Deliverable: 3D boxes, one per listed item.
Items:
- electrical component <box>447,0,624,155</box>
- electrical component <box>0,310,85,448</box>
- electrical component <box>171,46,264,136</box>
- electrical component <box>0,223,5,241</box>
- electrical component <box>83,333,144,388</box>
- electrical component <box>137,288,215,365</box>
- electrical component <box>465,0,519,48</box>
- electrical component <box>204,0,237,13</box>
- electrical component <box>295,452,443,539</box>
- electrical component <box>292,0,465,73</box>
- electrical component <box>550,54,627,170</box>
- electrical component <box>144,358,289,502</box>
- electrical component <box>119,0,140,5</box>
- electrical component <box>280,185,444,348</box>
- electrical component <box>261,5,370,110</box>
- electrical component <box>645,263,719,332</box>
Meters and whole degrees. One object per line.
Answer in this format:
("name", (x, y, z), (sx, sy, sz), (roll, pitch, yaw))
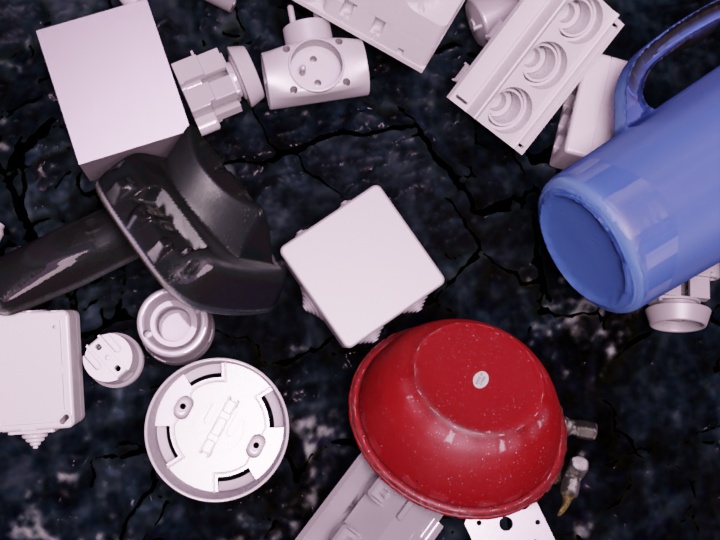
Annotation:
("electrical component", (0.126, -0.160, 0.804), (0.079, 0.063, 0.121), (32, 101, -28))
("electrical component", (-0.230, 0.077, 0.761), (0.062, 0.061, 0.096), (-3, 88, -5))
("electrical component", (-0.105, -0.139, 0.809), (0.055, 0.048, 0.066), (-23, 72, -6))
("electrical component", (-0.288, -0.016, 0.775), (0.045, 0.045, 0.055), (25, 80, -1))
("electrical component", (-0.178, 0.064, 0.772), (0.040, 0.046, 0.040), (1, 82, -4))
("electrical component", (-0.134, 0.040, 0.779), (0.055, 0.047, 0.055), (1, 81, -5))
("electrical component", (0.119, -0.203, 0.843), (0.078, 0.040, 0.040), (-22, 84, -8))
("electrical component", (-0.113, -0.224, 0.826), (0.046, 0.040, 0.040), (27, 80, -7))
("electrical component", (-0.001, 0.194, 0.753), (0.121, 0.063, 0.078), (-52, 129, -10))
("electrical component", (-0.005, -0.246, 0.810), (0.186, 0.060, 0.105), (29, 58, 0))
("electrical component", (0.197, -0.115, 0.833), (0.076, 0.047, 0.083), (15, 80, -3))
("electrical component", (-0.100, 0.112, 0.762), (0.099, 0.064, 0.099), (1, 81, -5))
("electrical component", (-0.189, -0.226, 0.817), (0.048, 0.048, 0.062), (-39, 93, -10))
("electrical component", (0.000, 0.000, 0.797), (0.100, 0.048, 0.099), (-34, 86, -9))
("electrical component", (-0.037, -0.166, 0.821), (0.077, 0.044, 0.079), (-10, 82, -7))
("electrical component", (0.242, 0.016, 0.819), (0.066, 0.048, 0.055), (6, 73, -4))
